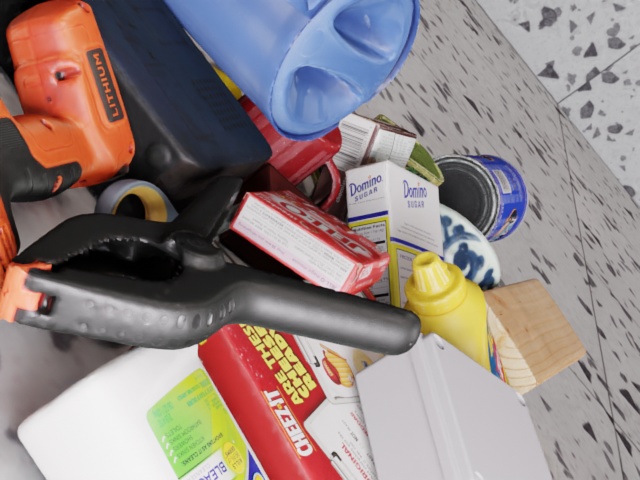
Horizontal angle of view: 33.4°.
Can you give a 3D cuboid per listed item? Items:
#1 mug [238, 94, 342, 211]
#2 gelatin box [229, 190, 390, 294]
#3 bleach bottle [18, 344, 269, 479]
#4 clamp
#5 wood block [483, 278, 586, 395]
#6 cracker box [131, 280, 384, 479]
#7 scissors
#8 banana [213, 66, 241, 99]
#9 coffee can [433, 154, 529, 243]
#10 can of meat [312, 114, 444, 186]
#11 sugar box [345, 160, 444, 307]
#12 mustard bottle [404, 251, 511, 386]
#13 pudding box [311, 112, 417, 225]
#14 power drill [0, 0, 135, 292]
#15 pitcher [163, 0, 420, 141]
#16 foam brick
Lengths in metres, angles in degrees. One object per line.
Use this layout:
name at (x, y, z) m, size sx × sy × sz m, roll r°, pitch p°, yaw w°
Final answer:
mug at (-0.030, -0.071, 0.842) m, size 0.117 × 0.082 × 0.093 m, roll 54°, pitch 21°, yaw 2°
gelatin box at (-0.004, 0.001, 0.688) m, size 0.089 × 0.030 × 0.073 m, roll 32°, pitch 13°, yaw 14°
bleach bottle at (-0.034, 0.166, 0.496) m, size 0.251 × 0.068 × 0.102 m, roll 56°, pitch 22°, yaw 2°
clamp at (-0.069, 0.011, 0.536) m, size 0.209 × 0.036 × 0.165 m, roll 0°, pitch 30°, yaw -42°
wood block at (0.161, 0.100, 0.961) m, size 0.090 × 0.091 × 0.205 m, roll 58°, pitch 21°, yaw 12°
cracker box at (0.001, 0.108, 0.645) m, size 0.164 × 0.072 × 0.213 m, roll 57°, pitch 22°, yaw 14°
scissors at (-0.079, -0.017, 0.637) m, size 0.201 × 0.016 × 0.096 m, roll -53°, pitch 142°, yaw -50°
banana at (-0.122, -0.144, 0.836) m, size 0.197 × 0.037 × 0.070 m, roll 30°, pitch 13°, yaw -48°
coffee can at (0.165, -0.043, 1.175) m, size 0.103 × 0.103 × 0.140 m, roll 57°, pitch 21°, yaw 10°
can of meat at (0.055, -0.062, 1.002) m, size 0.102 × 0.084 × 0.057 m, roll 29°, pitch 31°, yaw -47°
sugar box at (0.062, 0.035, 0.834) m, size 0.093 × 0.048 × 0.176 m, roll 21°, pitch 60°, yaw -56°
mustard bottle at (0.100, 0.083, 0.752) m, size 0.096 × 0.058 × 0.191 m, roll -94°, pitch 163°, yaw -53°
pudding box at (0.033, -0.047, 0.901) m, size 0.039 × 0.113 × 0.089 m, roll 26°, pitch 10°, yaw 23°
power drill at (-0.166, -0.074, 0.532) m, size 0.187 × 0.057 × 0.184 m, roll -51°, pitch 130°, yaw -68°
pitcher at (-0.055, -0.198, 0.760) m, size 0.144 × 0.149 × 0.243 m, roll -13°, pitch 50°, yaw -48°
foam brick at (-0.029, -0.006, 0.785) m, size 0.078 × 0.053 × 0.051 m, roll 39°, pitch 25°, yaw -29°
